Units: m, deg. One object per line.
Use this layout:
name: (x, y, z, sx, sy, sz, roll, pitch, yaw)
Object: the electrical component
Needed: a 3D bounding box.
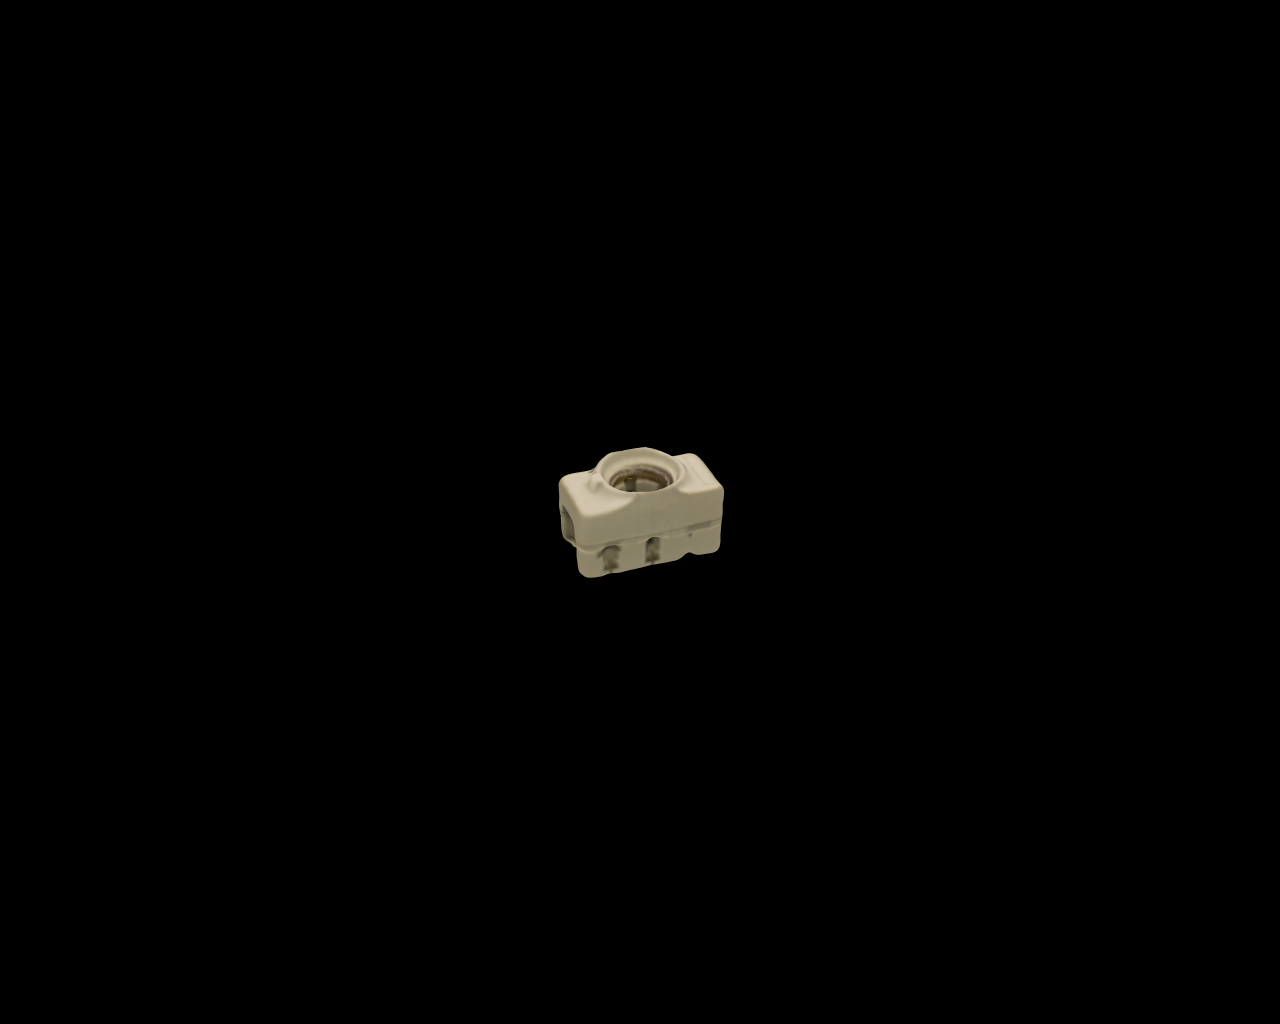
electrical component: (0.001, -0.003, 0.650, 0.090, 0.055, 0.050, -11, 36, -16)
